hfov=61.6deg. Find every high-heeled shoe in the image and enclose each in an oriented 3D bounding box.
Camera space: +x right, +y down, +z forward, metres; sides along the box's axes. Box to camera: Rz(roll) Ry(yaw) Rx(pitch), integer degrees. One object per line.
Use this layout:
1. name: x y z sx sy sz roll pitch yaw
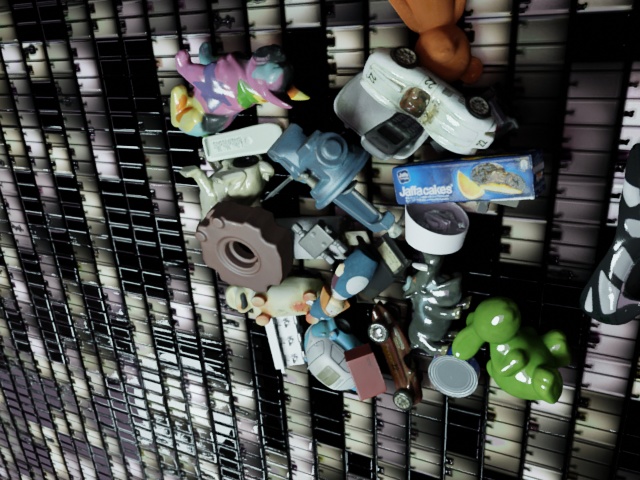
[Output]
1. high-heeled shoe: 0.418 -0.002 0.755 0.145 0.086 0.248 -9 90 62

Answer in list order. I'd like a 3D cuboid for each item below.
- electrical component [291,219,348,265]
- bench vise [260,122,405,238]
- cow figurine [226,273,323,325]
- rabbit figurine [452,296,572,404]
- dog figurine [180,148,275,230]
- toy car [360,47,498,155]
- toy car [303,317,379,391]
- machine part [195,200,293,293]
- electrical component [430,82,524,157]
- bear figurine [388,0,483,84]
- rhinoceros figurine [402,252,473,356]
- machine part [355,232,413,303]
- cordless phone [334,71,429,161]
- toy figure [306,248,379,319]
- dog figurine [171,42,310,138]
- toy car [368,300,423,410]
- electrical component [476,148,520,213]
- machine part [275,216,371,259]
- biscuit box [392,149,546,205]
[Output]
1. electrical component: -0.002 -0.003 0.886 0.094 0.021 0.063 43 128 -2
2. bench vise: 0.029 -0.085 0.852 0.240 0.129 0.224 40 158 -10
3. cow figurine: -0.088 0.100 1.025 0.195 0.127 0.085 -5 116 13
4. rabbit figurine: 0.293 0.151 0.843 0.159 0.121 0.170 -5 126 51
5. dog figurine: -0.156 -0.066 1.003 0.173 0.121 0.190 11 130 27
6. toy car: 0.147 -0.187 0.727 0.202 0.056 0.073 36 152 5
7. toy car: 0.029 0.229 1.021 0.161 0.103 0.109 47 125 4
8. machine part: -0.131 0.015 0.939 0.180 0.056 0.179 14 133 15
9. electrical component: 0.223 -0.164 0.779 0.119 0.048 0.075 -35 92 35
10. bear figurine: 0.152 -0.295 0.712 0.120 0.132 0.195 -9 101 13
11. rhinoceros figurine: 0.192 0.102 0.903 0.112 0.073 0.190 18 120 30
12. machine part: 0.102 0.055 0.935 0.084 0.039 0.138 50 130 23
13. cordless phone: 0.075 -0.169 0.771 0.147 0.184 0.088 39 123 7
14. toy figure: 0.036 0.082 0.915 0.064 0.058 0.154 36 106 -7
15. dog figurine: -0.132 -0.240 0.898 0.219 0.108 0.191 22 119 15
16. toy car: 0.141 0.203 0.959 0.053 0.089 0.202 -12 104 31
17. electrical component: 0.262 -0.089 0.796 0.078 0.045 0.102 6 117 3
18. machine part: -0.027 -0.004 0.961 0.243 0.079 0.079 -1 111 29
19. biscuit box: 0.205 -0.087 0.758 0.203 0.063 0.059 -1 105 35
